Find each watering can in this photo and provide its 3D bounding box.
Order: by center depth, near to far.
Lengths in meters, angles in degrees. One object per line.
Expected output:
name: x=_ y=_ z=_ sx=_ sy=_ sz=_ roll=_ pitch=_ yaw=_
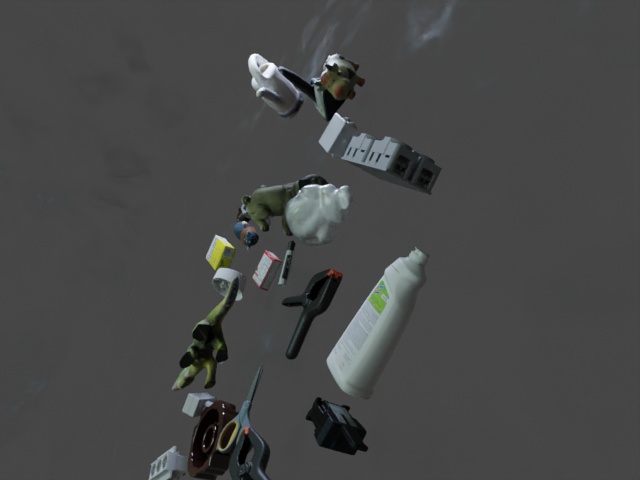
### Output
watering can: x=-0.148 y=-0.478 z=1.661 sx=0.103 sy=0.221 sz=0.356 roll=-35 pitch=36 yaw=19

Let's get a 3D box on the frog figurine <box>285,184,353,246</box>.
frog figurine: x=0.003 y=-0.057 z=1.142 sx=0.158 sy=0.123 sz=0.137 roll=-9 pitch=94 yaw=50

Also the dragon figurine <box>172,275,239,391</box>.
dragon figurine: x=-0.327 y=0.268 z=1.499 sx=0.410 sy=0.121 sz=0.244 roll=-64 pitch=18 yaw=0
